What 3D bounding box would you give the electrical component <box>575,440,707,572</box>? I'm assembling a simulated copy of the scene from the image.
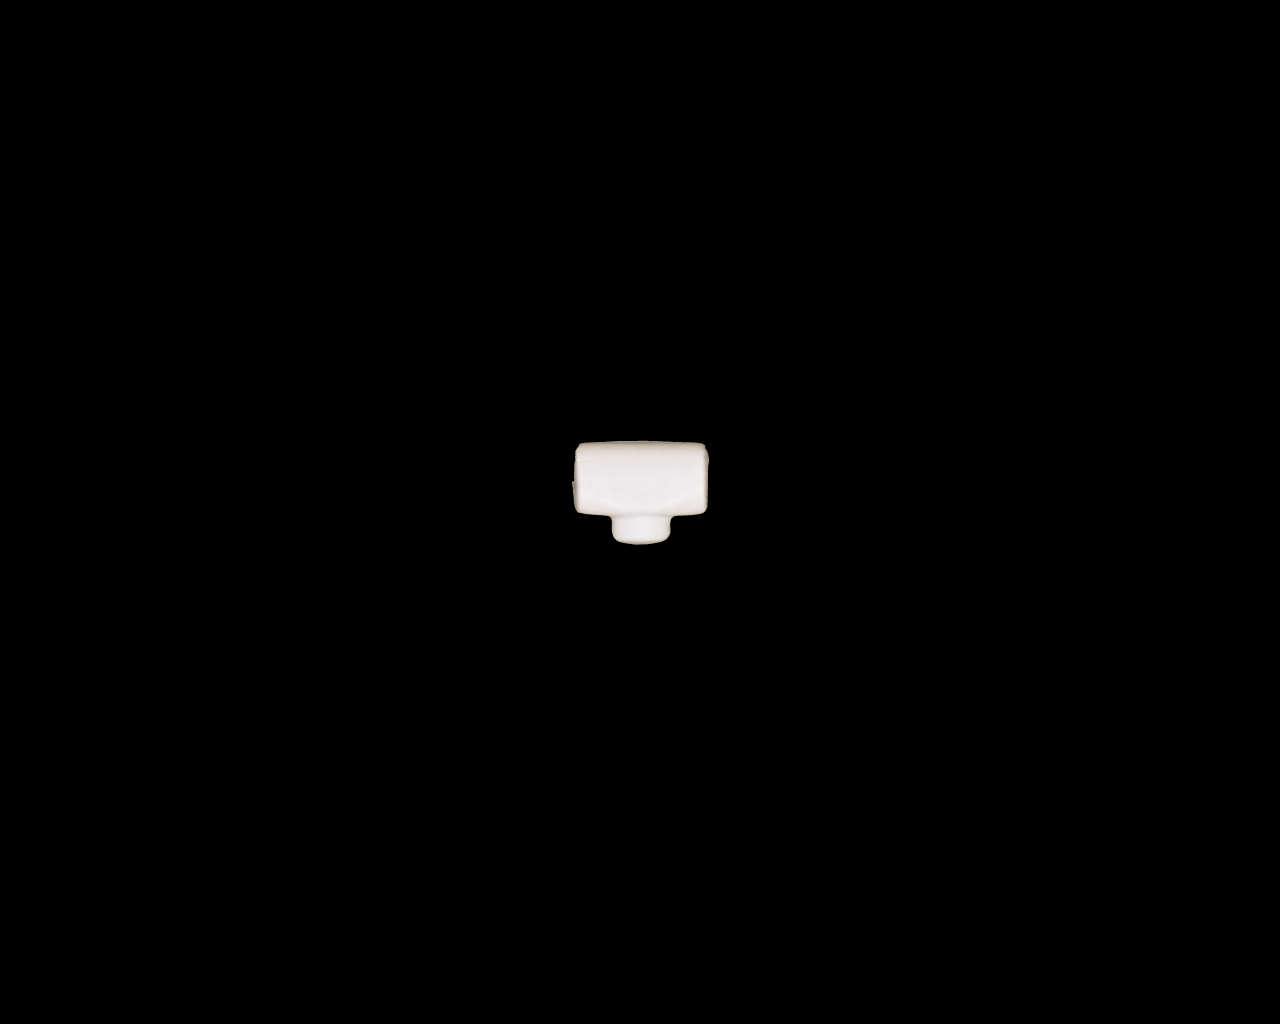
[{"bbox_3d":[0.001,-0.003,0.650,0.077,0.079,0.044,0,9,0],"label":"electrical component"}]
